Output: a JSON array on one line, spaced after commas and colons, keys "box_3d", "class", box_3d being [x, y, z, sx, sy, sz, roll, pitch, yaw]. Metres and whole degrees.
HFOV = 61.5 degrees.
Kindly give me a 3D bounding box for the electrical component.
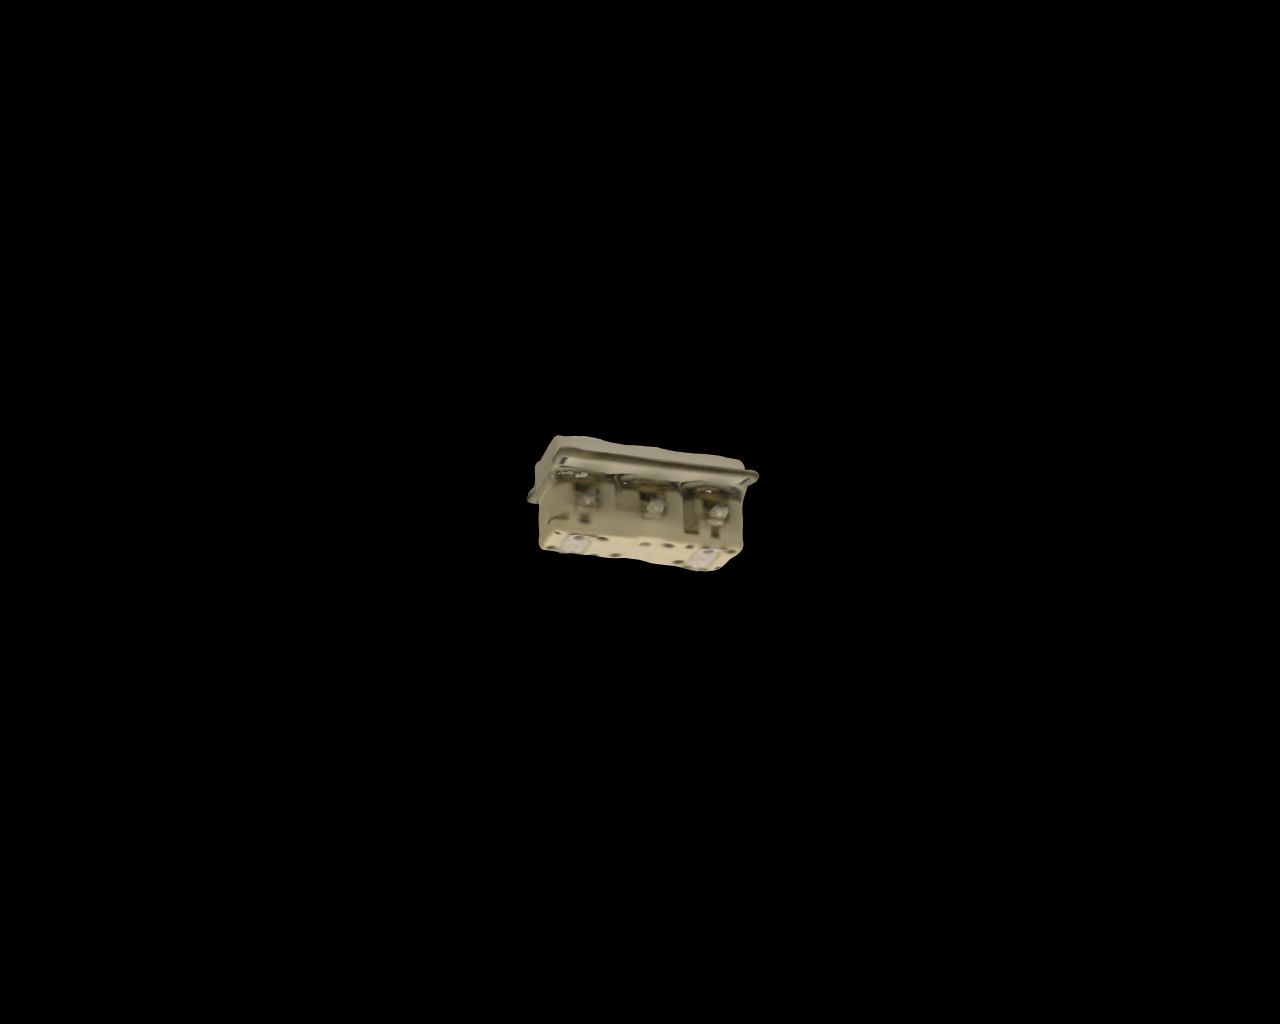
[{"box_3d": [0.001, -0.003, 0.650, 0.121, 0.063, 0.078, 8, -23, -18], "class": "electrical component"}]
